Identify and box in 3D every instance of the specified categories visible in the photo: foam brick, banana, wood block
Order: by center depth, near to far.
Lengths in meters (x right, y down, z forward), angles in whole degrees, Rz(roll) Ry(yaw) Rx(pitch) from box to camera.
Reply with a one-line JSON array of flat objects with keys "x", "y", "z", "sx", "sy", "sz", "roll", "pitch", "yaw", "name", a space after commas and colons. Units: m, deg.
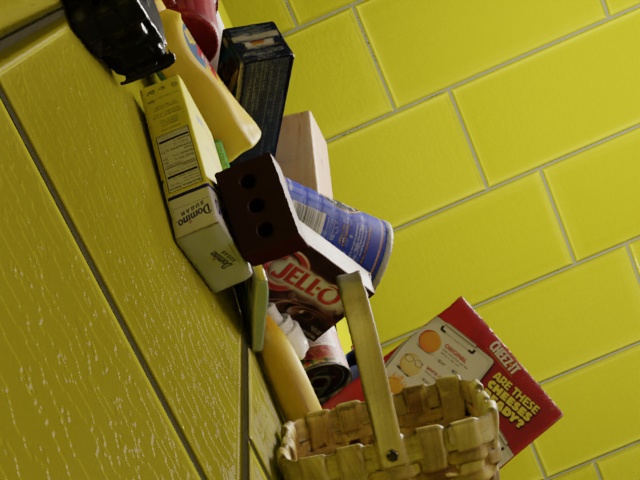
[{"x": -0.049, "y": -0.024, "z": 0.898, "sx": 0.051, "sy": 0.053, "sz": 0.078, "roll": 53, "pitch": 15, "yaw": -77, "name": "foam brick"}, {"x": -0.018, "y": 0.166, "z": 1.017, "sx": 0.198, "sy": 0.037, "sz": 0.070, "roll": 67, "pitch": -11, "yaw": -10, "name": "banana"}, {"x": -0.033, "y": -0.038, "z": 1.285, "sx": 0.090, "sy": 0.090, "sz": 0.206, "roll": 59, "pitch": 23, "yaw": -62, "name": "wood block"}]

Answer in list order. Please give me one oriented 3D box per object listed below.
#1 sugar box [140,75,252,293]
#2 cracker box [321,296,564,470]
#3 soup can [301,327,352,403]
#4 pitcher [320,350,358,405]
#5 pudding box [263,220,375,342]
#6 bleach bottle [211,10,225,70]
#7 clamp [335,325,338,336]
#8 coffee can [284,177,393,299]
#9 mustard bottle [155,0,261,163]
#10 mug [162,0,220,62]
[{"x": -0.108, "y": -0.051, "z": 0.934, "sx": 0.093, "sy": 0.048, "sz": 0.176, "roll": 63, "pitch": 4, "yaw": -55, "name": "sugar box"}, {"x": 0.116, "y": 0.190, "z": 1.114, "sx": 0.164, "sy": 0.213, "sz": 0.072, "roll": 50, "pitch": -14, "yaw": 13, "name": "cracker box"}, {"x": -0.012, "y": 0.115, "z": 1.147, "sx": 0.068, "sy": 0.068, "sz": 0.102, "roll": 63, "pitch": 5, "yaw": -49, "name": "soup can"}, {"x": 0.074, "y": 0.237, "z": 1.266, "sx": 0.145, "sy": 0.149, "sz": 0.243, "roll": 25, "pitch": -12, "yaw": 14, "name": "pitcher"}, {"x": -0.015, "y": 0.041, "z": 1.073, "sx": 0.113, "sy": 0.090, "sz": 0.039, "roll": 35, "pitch": 29, "yaw": -31, "name": "pudding box"}, {"x": -0.151, "y": -0.251, "z": 1.277, "sx": 0.103, "sy": 0.068, "sz": 0.251, "roll": 20, "pitch": -41, "yaw": 60, "name": "bleach bottle"}, {"x": 0.014, "y": 0.174, "z": 1.328, "sx": 0.171, "sy": 0.039, "sz": 0.120, "roll": 77, "pitch": 16, "yaw": -48, "name": "clamp"}, {"x": -0.007, "y": 0.001, "z": 1.138, "sx": 0.140, "sy": 0.103, "sz": 0.103, "roll": 23, "pitch": 20, "yaw": -17, "name": "coffee can"}, {"x": -0.134, "y": -0.168, "z": 1.069, "sx": 0.191, "sy": 0.058, "sz": 0.096, "roll": 55, "pitch": 3, "yaw": -13, "name": "mustard bottle"}, {"x": -0.153, "y": -0.240, "z": 1.134, "sx": 0.117, "sy": 0.093, "sz": 0.081, "roll": 79, "pitch": -1, "yaw": -46, "name": "mug"}]
